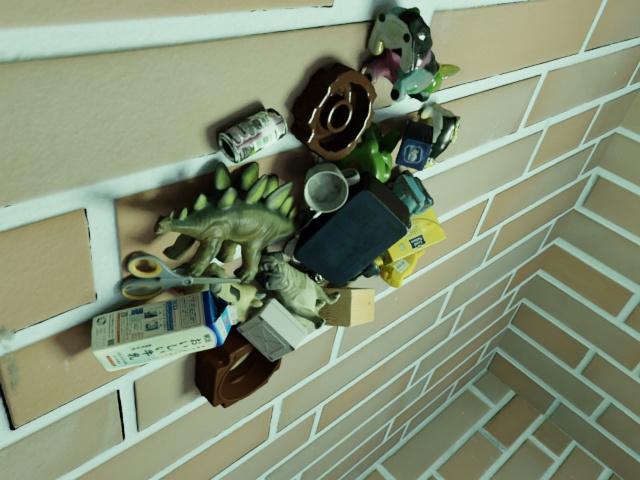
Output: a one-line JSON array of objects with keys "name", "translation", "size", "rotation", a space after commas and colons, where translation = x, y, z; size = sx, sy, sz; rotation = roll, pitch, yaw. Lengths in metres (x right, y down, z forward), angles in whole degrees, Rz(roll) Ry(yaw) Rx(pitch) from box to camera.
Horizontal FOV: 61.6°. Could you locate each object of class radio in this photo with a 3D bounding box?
[{"name": "radio", "translation": [0.063, -0.014, 1.069], "size": [0.229, 0.131, 0.073], "rotation": [-42, -162, 35]}]

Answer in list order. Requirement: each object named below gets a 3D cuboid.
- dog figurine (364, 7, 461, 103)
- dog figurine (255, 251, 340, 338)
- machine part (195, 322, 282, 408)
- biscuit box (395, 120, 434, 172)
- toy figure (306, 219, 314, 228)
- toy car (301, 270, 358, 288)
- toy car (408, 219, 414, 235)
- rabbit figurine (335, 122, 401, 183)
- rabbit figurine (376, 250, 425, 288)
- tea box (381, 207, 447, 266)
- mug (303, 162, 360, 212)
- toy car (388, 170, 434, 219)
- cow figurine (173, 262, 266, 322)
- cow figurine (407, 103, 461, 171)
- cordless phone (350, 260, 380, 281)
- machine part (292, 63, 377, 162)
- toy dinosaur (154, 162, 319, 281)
[{"name": "dog figurine", "translation": [0.189, -0.350, 1.031], "size": [0.219, 0.109, 0.191], "rotation": [-26, 139, -42]}, {"name": "dog figurine", "translation": [-0.079, 0.114, 1.168], "size": [0.172, 0.190, 0.121], "rotation": [-44, -168, 43]}, {"name": "machine part", "translation": [-0.179, 0.275, 1.231], "size": [0.201, 0.087, 0.200], "rotation": [-24, 140, -39]}, {"name": "biscuit box", "translation": [0.203, -0.204, 1.143], "size": [0.203, 0.063, 0.059], "rotation": [-60, 166, -65]}, {"name": "toy figure", "translation": [-0.004, -0.002, 1.186], "size": [0.064, 0.058, 0.154], "rotation": [-23, 144, -19]}, {"name": "toy car", "translation": [0.009, 0.088, 1.267], "size": [0.202, 0.089, 0.053], "rotation": [0, 89, -54]}, {"name": "toy car", "translation": [0.138, -0.057, 1.251], "size": [0.201, 0.056, 0.073], "rotation": [30, 126, -35]}, {"name": "rabbit figurine", "translation": [0.101, -0.167, 1.131], "size": [0.170, 0.121, 0.159], "rotation": [-29, 140, -63]}, {"name": "rabbit figurine", "translation": [0.209, 0.057, 1.506], "size": [0.162, 0.122, 0.173], "rotation": [-50, 164, -20]}, {"name": "tea box", "translation": [0.229, -0.010, 1.397], "size": [0.170, 0.098, 0.068], "rotation": [-24, 172, -19]}, {"name": "mug", "translation": [0.019, -0.115, 1.023], "size": [0.110, 0.107, 0.080], "rotation": [-23, 115, 6]}, {"name": "toy car", "translation": [0.214, -0.103, 1.338], "size": [0.103, 0.109, 0.161], "rotation": [-33, 172, 17]}, {"name": "cow figurine", "translation": [-0.188, 0.106, 1.047], "size": [0.127, 0.086, 0.194], "rotation": [-39, 146, -8]}, {"name": "cow figurine", "translation": [0.267, -0.227, 1.265], "size": [0.068, 0.098, 0.167], "rotation": [-22, 140, -48]}, {"name": "cordless phone", "translation": [0.114, 0.008, 1.280], "size": [0.184, 0.146, 0.089], "rotation": [-26, 168, -49]}, {"name": "machine part", "translation": [0.026, -0.233, 0.987], "size": [0.179, 0.056, 0.179], "rotation": [-32, 143, -28]}, {"name": "toy dinosaur", "translation": [-0.126, -0.032, 0.960], "size": [0.198, 0.105, 0.471], "rotation": [-62, 158, 11]}]
